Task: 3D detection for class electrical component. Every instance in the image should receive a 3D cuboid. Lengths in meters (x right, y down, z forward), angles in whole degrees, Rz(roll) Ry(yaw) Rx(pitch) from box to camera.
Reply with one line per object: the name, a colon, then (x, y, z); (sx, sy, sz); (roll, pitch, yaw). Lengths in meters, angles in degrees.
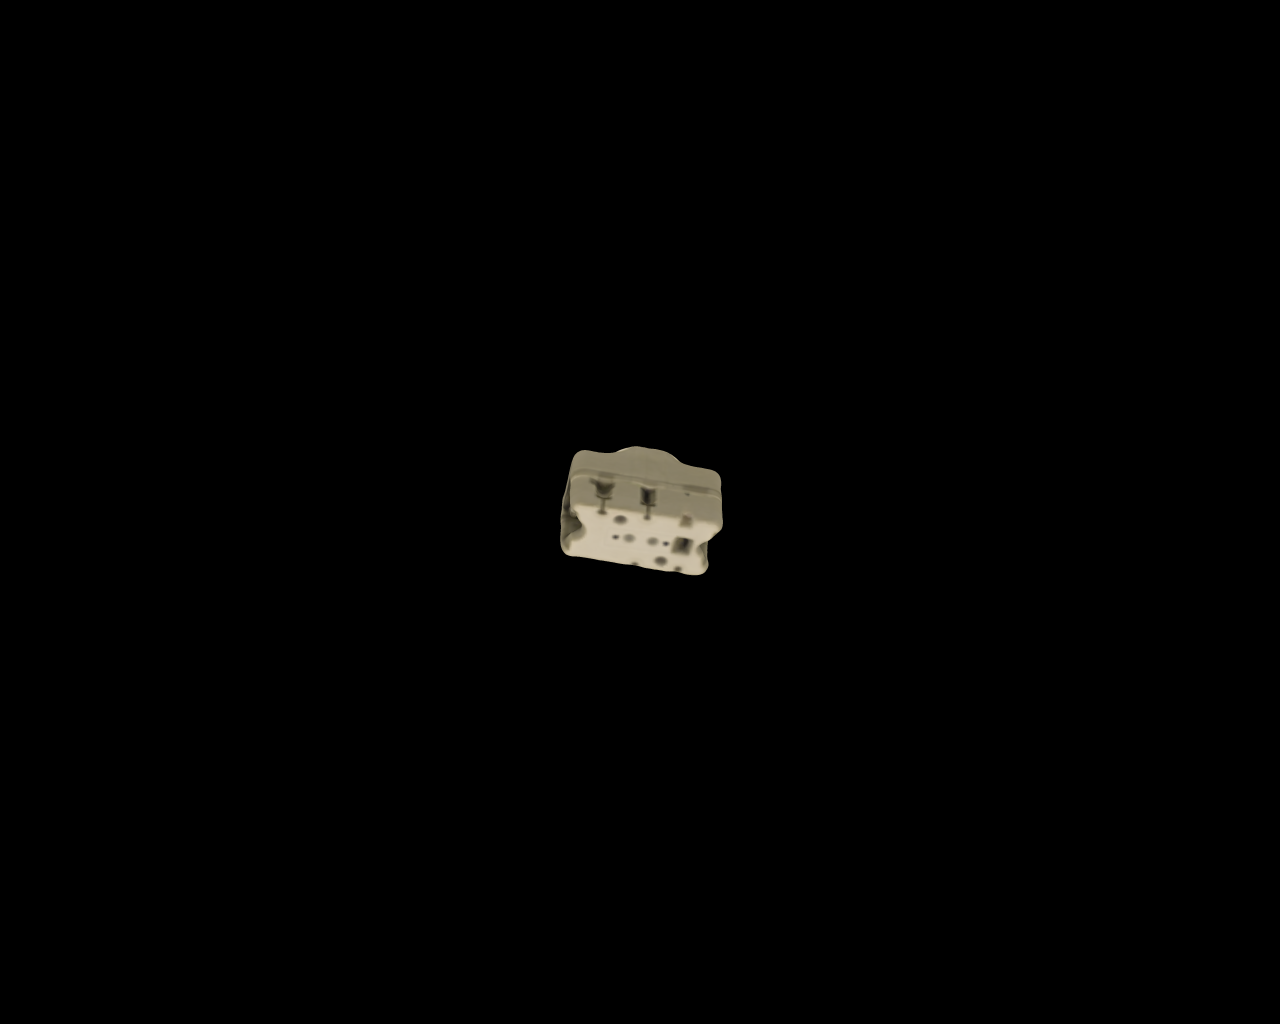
electrical component: (0.001, -0.003, 0.650); (0.089, 0.050, 0.056); (9, 44, -8)
